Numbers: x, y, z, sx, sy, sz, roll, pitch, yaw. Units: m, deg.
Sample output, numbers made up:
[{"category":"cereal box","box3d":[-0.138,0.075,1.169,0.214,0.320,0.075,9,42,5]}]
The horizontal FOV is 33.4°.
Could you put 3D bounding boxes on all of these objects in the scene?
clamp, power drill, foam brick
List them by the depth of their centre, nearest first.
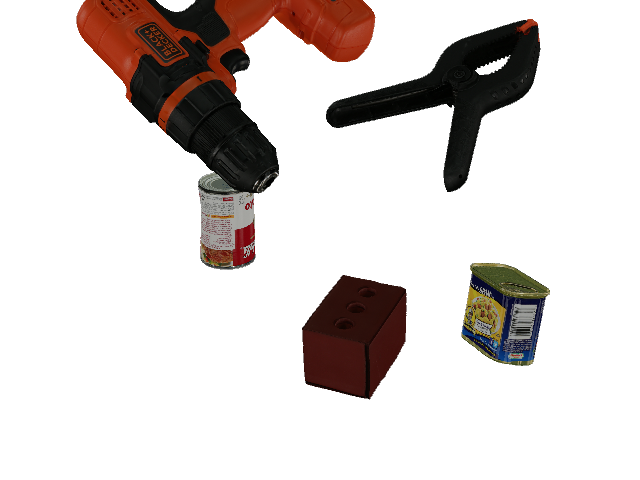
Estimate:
[{"category":"power drill","box3d":[-0.049,-0.132,0.754,0.187,0.184,0.057,-34,-16,-36]},{"category":"foam brick","box3d":[0.026,0.069,0.782,0.053,0.051,0.078,11,33,21]},{"category":"clamp","box3d":[0.131,-0.129,0.962,0.209,0.036,0.165,-34,48,-15]}]

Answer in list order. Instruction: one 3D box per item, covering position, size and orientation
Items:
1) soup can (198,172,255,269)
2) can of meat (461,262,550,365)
[{"category":"soup can","box3d":[-0.114,-0.025,1.292,0.068,0.102,0.068,0,25,0]},{"category":"can of meat","box3d":[0.198,0.080,1.160,0.057,0.084,0.102,2,16,-22]}]
